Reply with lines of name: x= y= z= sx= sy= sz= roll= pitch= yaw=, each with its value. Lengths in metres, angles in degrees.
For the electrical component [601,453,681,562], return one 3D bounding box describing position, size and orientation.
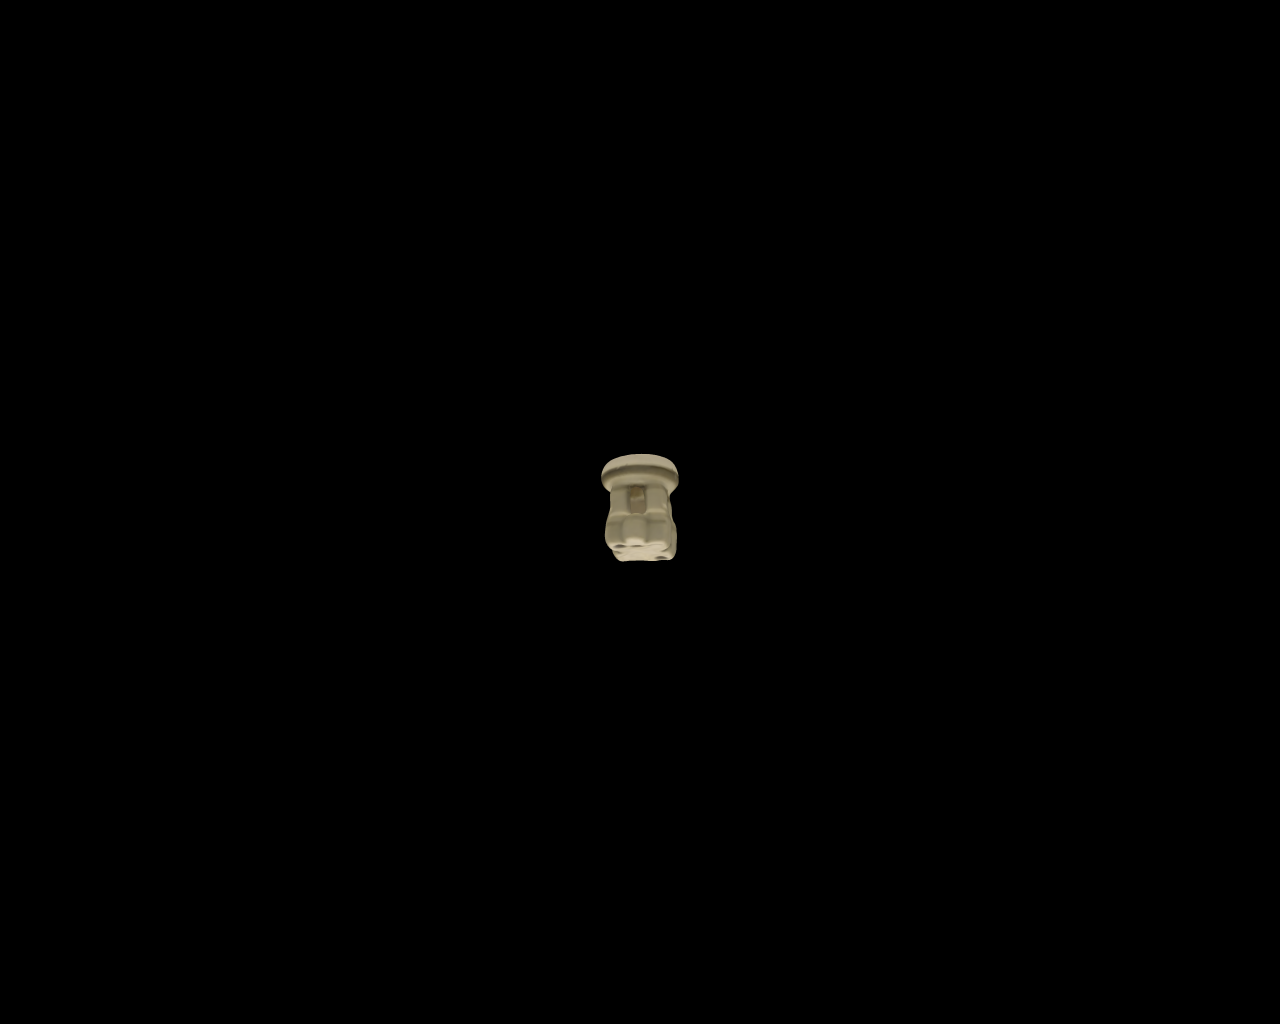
electrical component: x=0.001 y=-0.003 z=0.650 sx=0.048 sy=0.055 sz=0.066 roll=-2 pitch=-18 yaw=7
